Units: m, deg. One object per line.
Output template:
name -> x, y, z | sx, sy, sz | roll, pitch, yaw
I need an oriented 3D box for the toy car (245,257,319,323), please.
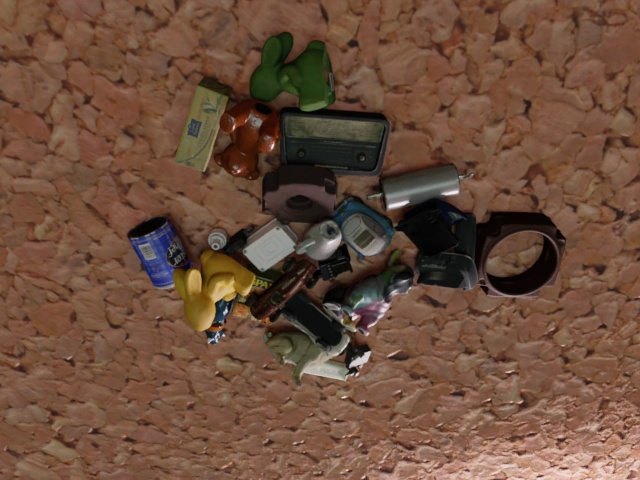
toy car -> -0.089, 0.121, 1.261 | 0.089, 0.053, 0.202 | 41, 113, -19

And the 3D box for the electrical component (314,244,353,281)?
electrical component -> 0.016, 0.059, 1.290 | 0.119, 0.075, 0.047 | -15, 118, 8

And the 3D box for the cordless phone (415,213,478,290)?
cordless phone -> 0.304, 0.024, 1.287 | 0.147, 0.088, 0.184 | 5, 90, 38

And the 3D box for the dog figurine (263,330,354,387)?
dog figurine -> -0.029, 0.257, 1.387 | 0.190, 0.121, 0.172 | -41, 102, -8

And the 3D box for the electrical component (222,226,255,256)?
electrical component -> -0.191, 0.003, 1.255 | 0.094, 0.063, 0.021 | -35, 113, 13

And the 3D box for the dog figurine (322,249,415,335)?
dog figurine -> 0.130, 0.120, 1.316 | 0.219, 0.192, 0.108 | -44, 112, -20

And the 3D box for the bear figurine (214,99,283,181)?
bear figurine -> -0.160, -0.189, 1.107 | 0.120, 0.132, 0.195 | 29, 128, -8

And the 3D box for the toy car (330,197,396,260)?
toy car -> 0.103, -0.020, 1.238 | 0.109, 0.103, 0.161 | -43, 113, 16

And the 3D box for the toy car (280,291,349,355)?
toy car -> -0.017, 0.202, 1.332 | 0.202, 0.056, 0.073 | 39, 73, 8

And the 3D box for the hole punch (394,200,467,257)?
hole punch -> 0.259, -0.040, 1.226 | 0.115, 0.092, 0.142 | 45, 144, -14

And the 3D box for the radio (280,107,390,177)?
radio -> 0.026, -0.209, 1.153 | 0.230, 0.073, 0.131 | 4, 116, -3

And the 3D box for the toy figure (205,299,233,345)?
toy figure -> -0.257, 0.192, 1.350 | 0.064, 0.058, 0.154 | 6, 115, -31

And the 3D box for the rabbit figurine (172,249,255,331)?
rabbit figurine -> -0.249, 0.115, 1.204 | 0.122, 0.173, 0.162 | -5, 140, 46

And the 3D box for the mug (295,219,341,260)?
mug -> -0.003, -0.004, 1.218 | 0.109, 0.107, 0.081 | -16, 76, -21

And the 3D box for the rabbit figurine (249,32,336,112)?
rabbit figurine -> -0.068, -0.327, 1.071 | 0.170, 0.121, 0.158 | -4, 115, 16

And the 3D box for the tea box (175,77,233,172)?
tea box -> -0.241, -0.239, 1.113 | 0.068, 0.098, 0.169 | 18, 113, -12

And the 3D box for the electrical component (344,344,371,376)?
electrical component -> 0.098, 0.317, 1.419 | 0.078, 0.045, 0.102 | -6, 133, -29

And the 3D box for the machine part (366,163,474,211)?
machine part -> 0.223, -0.119, 1.208 | 0.243, 0.079, 0.079 | -13, 117, 2

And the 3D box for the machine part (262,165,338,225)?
machine part -> -0.045, -0.095, 1.175 | 0.179, 0.056, 0.179 | -1, 150, 0

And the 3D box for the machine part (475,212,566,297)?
machine part -> 0.472, 0.038, 1.294 | 0.201, 0.087, 0.201 | 2, 115, -3
